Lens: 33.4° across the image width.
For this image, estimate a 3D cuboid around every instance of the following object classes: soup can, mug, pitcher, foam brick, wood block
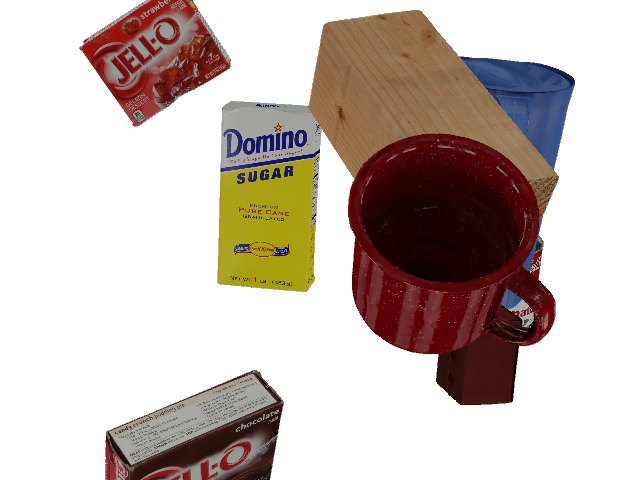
[{"bbox_3d":[0.215,0.045,1.220,0.068,0.102,0.068,0,27,0],"label":"soup can"},{"bbox_3d":[0.068,0.013,0.545,0.117,0.093,0.081,34,-28,18],"label":"mug"},{"bbox_3d":[0.165,-0.051,1.048,0.148,0.243,0.145,-18,32,-42],"label":"pitcher"},{"bbox_3d":[0.135,0.096,0.917,0.051,0.078,0.053,-3,17,-20],"label":"foam brick"},{"bbox_3d":[0.077,-0.075,0.805,0.090,0.091,0.206,-12,49,-23],"label":"wood block"}]

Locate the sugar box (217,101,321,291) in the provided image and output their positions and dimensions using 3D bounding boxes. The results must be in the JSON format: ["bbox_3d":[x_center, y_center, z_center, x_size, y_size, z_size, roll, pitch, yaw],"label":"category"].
[{"bbox_3d":[-0.050,-0.043,1.030,0.093,0.176,0.048,4,16,8],"label":"sugar box"}]

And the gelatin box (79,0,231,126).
[{"bbox_3d":[-0.123,-0.139,0.799,0.089,0.073,0.030,-30,20,8],"label":"gelatin box"}]

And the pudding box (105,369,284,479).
[{"bbox_3d":[-0.082,0.142,0.688,0.113,0.090,0.039,-22,50,-32],"label":"pudding box"}]
